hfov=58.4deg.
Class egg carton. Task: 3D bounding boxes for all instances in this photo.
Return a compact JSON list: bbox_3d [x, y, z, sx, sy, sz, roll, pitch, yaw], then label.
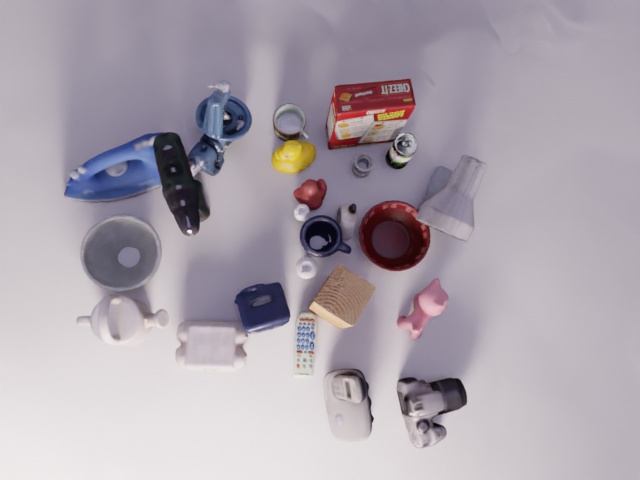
[{"bbox_3d":[-0.227,0.224,1.207,0.150,0.069,0.107,2,79,-5],"label":"egg carton"}]

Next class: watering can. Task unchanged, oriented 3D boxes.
[{"bbox_3d":[-0.394,0.157,1.142,0.173,0.194,0.101,-22,82,-9],"label":"watering can"}]

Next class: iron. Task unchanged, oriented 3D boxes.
[{"bbox_3d":[-0.441,-0.156,1.223,0.258,0.141,0.118,-24,82,-9],"label":"iron"}]

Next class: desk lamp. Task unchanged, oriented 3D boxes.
[{"bbox_3d":[0.282,-0.088,1.237,0.118,0.213,0.203,24,78,0],"label":"desk lamp"}]

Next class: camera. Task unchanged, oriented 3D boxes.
[{"bbox_3d":[0.244,0.354,1.209,0.137,0.100,0.143,-12,81,-7],"label":"camera"}]

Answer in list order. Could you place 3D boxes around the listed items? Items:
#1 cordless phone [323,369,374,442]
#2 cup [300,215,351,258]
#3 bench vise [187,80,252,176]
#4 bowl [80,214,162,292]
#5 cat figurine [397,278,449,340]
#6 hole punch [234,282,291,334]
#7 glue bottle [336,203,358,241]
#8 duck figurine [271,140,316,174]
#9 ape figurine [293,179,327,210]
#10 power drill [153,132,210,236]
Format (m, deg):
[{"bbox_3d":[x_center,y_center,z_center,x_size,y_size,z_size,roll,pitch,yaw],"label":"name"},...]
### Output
[{"bbox_3d":[0.064,0.335,1.153,0.094,0.185,0.147,-11,80,-7],"label":"cordless phone"},{"bbox_3d":[0.012,0.004,1.257,0.118,0.095,0.092,25,78,0],"label":"cup"},{"bbox_3d":[-0.214,-0.234,1.218,0.121,0.219,0.207,12,79,-2],"label":"bench vise"},{"bbox_3d":[-0.416,0.032,1.224,0.167,0.074,0.167,1,79,-5],"label":"bowl"},{"bbox_3d":[0.231,0.150,1.237,0.067,0.117,0.128,35,78,2],"label":"cat figurine"},{"bbox_3d":[-0.124,0.143,1.221,0.109,0.091,0.101,-17,81,-8],"label":"hole punch"},{"bbox_3d":[0.061,-0.050,1.231,0.037,0.173,0.078,3,79,-4],"label":"glue bottle"},{"bbox_3d":[-0.058,-0.198,1.293,0.104,0.086,0.077,-16,81,-8],"label":"duck figurine"},{"bbox_3d":[-0.020,-0.109,1.277,0.078,0.092,0.076,-3,79,-5],"label":"ape figurine"},{"bbox_3d":[-0.283,-0.099,1.192,0.075,0.208,0.229,-18,81,-8],"label":"power drill"}]
